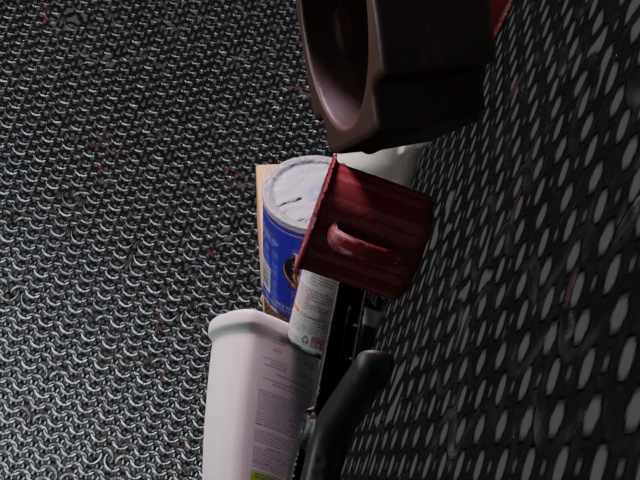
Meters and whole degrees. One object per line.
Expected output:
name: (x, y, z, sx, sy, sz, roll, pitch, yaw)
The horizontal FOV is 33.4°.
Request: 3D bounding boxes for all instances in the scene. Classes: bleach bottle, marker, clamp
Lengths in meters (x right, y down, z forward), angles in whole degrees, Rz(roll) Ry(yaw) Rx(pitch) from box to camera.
bleach bottle: (-0.059, 0.191, 0.881, 0.068, 0.102, 0.251, -20, 53, 42)
marker: (0.049, 0.037, 0.839, 0.020, 0.020, 0.121, -86, 15, -82)
clamp: (0.007, 0.139, 0.774, 0.164, 0.036, 0.210, -117, 42, -78)

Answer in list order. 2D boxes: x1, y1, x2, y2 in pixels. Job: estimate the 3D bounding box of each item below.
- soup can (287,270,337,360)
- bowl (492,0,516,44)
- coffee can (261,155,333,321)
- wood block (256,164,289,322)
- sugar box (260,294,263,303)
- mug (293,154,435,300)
soup can: (0.015, 0.041, 0.879, 0.068, 0.068, 0.102, -77, 1, -71)
bowl: (0.121, -0.214, 0.793, 0.162, 0.055, 0.162, -163, 92, -88)
coffee can: (-0.007, 0.001, 1.060, 0.140, 0.103, 0.102, 93, -170, -47)
wood block: (-0.027, 0.001, 1.260, 0.206, 0.090, 0.091, -98, 7, -55)
sugar box: (-0.019, 0.044, 1.440, 0.176, 0.093, 0.048, 111, 178, -54)
mug: (0.033, -0.004, 0.766, 0.117, 0.081, 0.093, -82, 11, -80)
